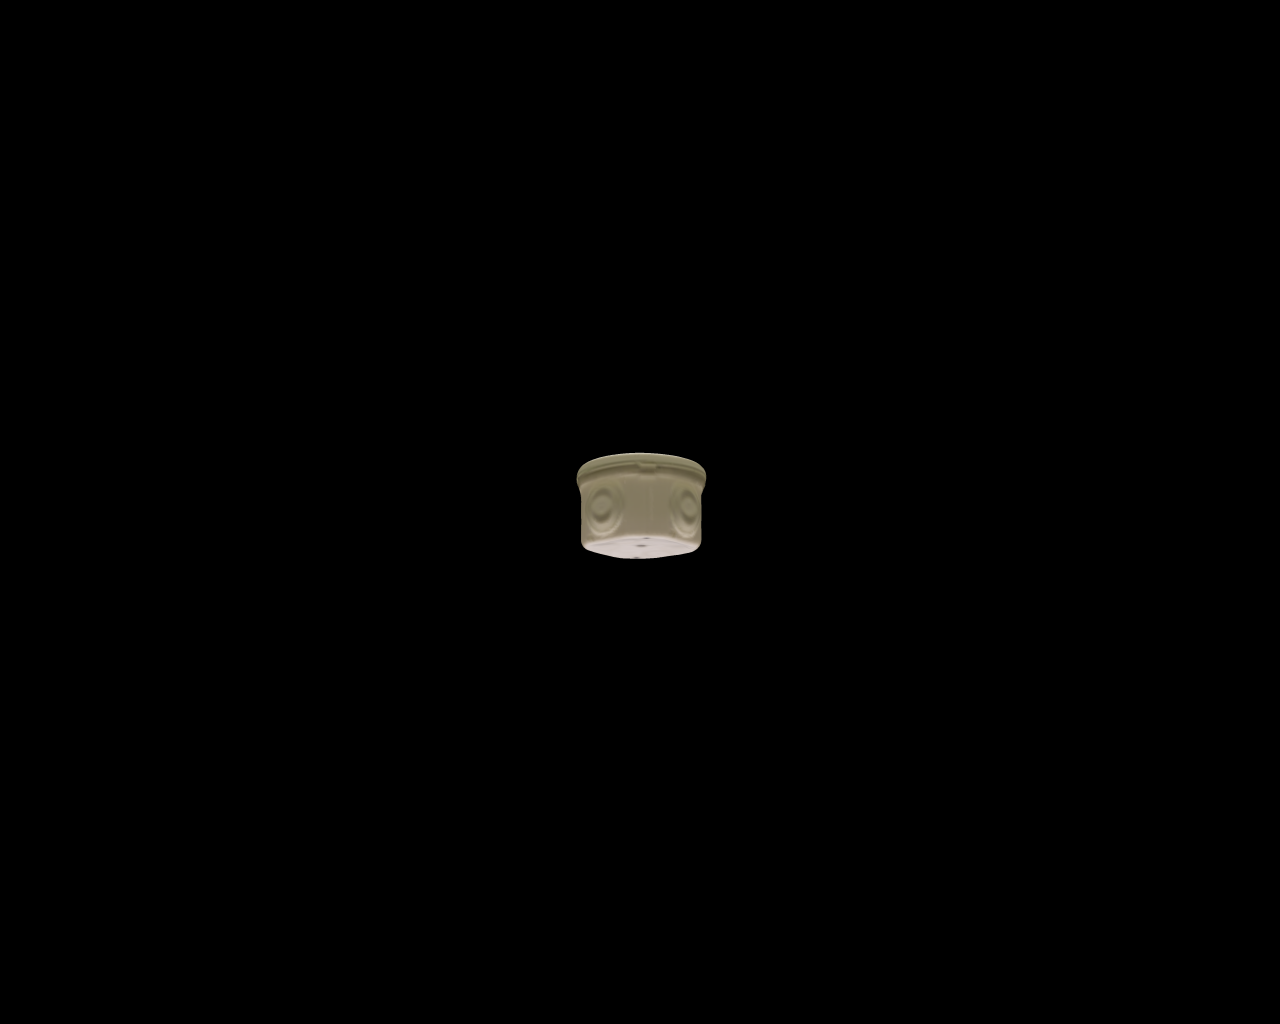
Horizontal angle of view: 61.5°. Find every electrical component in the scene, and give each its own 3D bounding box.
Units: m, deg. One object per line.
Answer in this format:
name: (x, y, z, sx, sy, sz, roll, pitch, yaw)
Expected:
electrical component: (0.001, -0.003, 0.650, 0.080, 0.051, 0.080, 0, -13, 0)
